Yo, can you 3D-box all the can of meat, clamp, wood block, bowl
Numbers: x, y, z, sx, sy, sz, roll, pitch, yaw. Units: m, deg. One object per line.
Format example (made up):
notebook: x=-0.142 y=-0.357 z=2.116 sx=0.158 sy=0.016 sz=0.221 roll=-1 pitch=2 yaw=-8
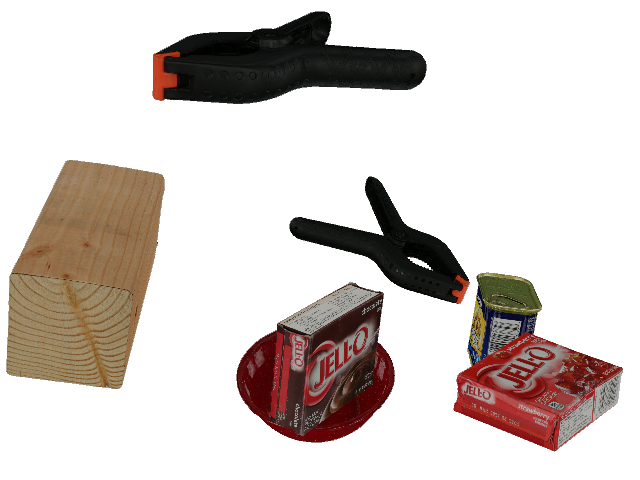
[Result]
can of meat: x=0.182 y=0.089 z=1.070 sx=0.057 sy=0.084 sz=0.102 roll=7 pitch=17 yaw=1
clamp: x=-0.032 y=-0.118 z=0.682 sx=0.171 sy=0.039 sz=0.120 roll=-7 pitch=23 yaw=-25
wood block: x=-0.187 y=0.020 z=0.873 sx=0.090 sy=0.091 sz=0.206 roll=9 pitch=27 yaw=-6
clamp: x=0.077 y=0.008 z=1.241 sx=0.164 sy=0.036 sz=0.210 roll=-24 pitch=53 yaw=-40
bowl: x=-0.004 y=0.156 z=1.099 sx=0.162 sy=0.055 sz=0.162 roll=-2 pitch=35 yaw=1

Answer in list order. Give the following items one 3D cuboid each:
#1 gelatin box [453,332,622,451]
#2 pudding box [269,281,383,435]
gelatin box: x=0.140 y=0.094 z=0.684 sx=0.073 sy=0.030 sz=0.089 roll=20 pitch=26 yaw=37
pudding box: x=0.006 y=0.094 z=0.873 sx=0.039 sy=0.090 sz=0.113 roll=19 pitch=26 yaw=27
